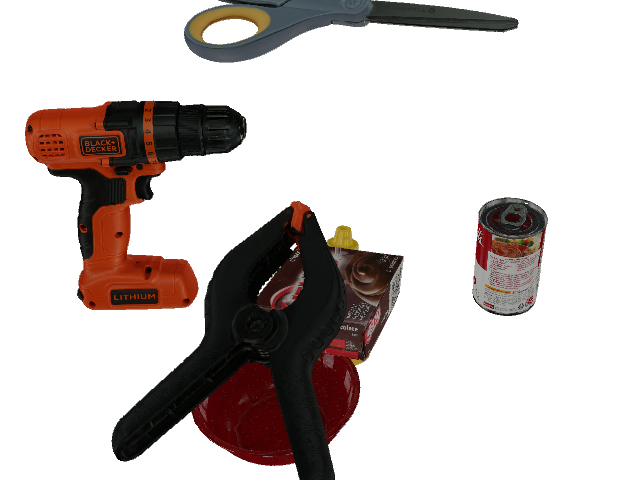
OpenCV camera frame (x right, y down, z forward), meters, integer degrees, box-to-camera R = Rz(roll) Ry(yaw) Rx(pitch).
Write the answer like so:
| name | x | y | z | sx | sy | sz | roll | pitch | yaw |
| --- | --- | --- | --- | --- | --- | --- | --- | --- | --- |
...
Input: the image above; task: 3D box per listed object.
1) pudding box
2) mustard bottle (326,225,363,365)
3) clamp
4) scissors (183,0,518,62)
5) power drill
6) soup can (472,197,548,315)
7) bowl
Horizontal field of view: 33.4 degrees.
| name | x | y | z | sx | sy | sz | roll | pitch | yaw |
| --- | --- | --- | --- | --- | --- | --- | --- | --- | --- |
| pudding box | 0.007 | 0.044 | 0.822 | 0.090 | 0.039 | 0.113 | 8 | 26 | 16 |
| mustard bottle | 0.023 | 0.071 | 1.377 | 0.096 | 0.192 | 0.058 | -4 | 25 | -18 |
| clamp | -0.024 | 0.061 | 0.575 | 0.120 | 0.171 | 0.039 | 22 | -22 | 13 |
| scissors | 0.004 | -0.125 | 0.630 | 0.202 | 0.096 | 0.016 | 23 | -28 | 25 |
| power drill | -0.151 | -0.032 | 0.927 | 0.184 | 0.188 | 0.057 | -1 | 27 | 3 |
| soup can | 0.191 | 0.017 | 1.080 | 0.068 | 0.102 | 0.068 | -1 | 36 | 0 |
| bowl | -0.040 | 0.161 | 1.019 | 0.162 | 0.055 | 0.162 | -5 | 37 | 3 |
